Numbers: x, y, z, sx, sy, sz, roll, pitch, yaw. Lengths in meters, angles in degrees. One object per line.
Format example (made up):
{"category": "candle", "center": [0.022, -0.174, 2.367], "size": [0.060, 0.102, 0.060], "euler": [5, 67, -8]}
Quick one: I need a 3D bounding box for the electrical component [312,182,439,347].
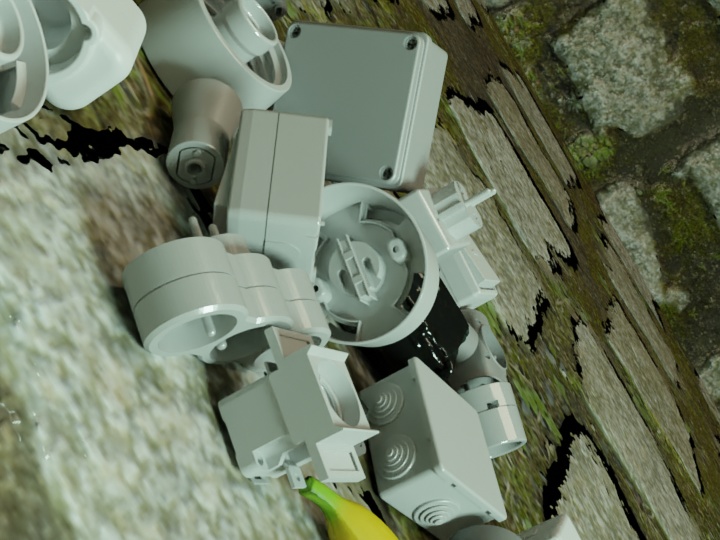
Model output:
{"category": "electrical component", "center": [0.000, 0.000, 0.687], "size": [0.099, 0.099, 0.064], "euler": [67, 14, 20]}

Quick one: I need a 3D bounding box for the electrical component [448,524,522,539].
{"category": "electrical component", "center": [0.078, 0.195, 0.668], "size": [0.055, 0.055, 0.047], "euler": [53, 23, -21]}

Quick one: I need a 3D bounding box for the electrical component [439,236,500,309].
{"category": "electrical component", "center": [0.076, -0.009, 0.953], "size": [0.096, 0.061, 0.062], "euler": [64, 19, 12]}

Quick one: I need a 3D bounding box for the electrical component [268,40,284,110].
{"category": "electrical component", "center": [-0.065, -0.147, 0.815], "size": [0.066, 0.048, 0.055], "euler": [66, 12, 16]}

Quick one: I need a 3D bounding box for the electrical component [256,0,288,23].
{"category": "electrical component", "center": [-0.099, -0.214, 0.800], "size": [0.096, 0.062, 0.061], "euler": [45, 24, -40]}

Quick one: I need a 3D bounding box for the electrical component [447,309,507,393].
{"category": "electrical component", "center": [0.084, 0.064, 0.892], "size": [0.079, 0.044, 0.077], "euler": [46, 23, -38]}

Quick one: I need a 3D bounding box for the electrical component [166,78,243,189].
{"category": "electrical component", "center": [-0.095, -0.079, 0.644], "size": [0.044, 0.044, 0.065], "euler": [48, 27, -33]}

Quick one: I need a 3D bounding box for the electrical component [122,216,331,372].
{"category": "electrical component", "center": [-0.071, 0.005, 0.559], "size": [0.138, 0.052, 0.073], "euler": [21, 42, -62]}

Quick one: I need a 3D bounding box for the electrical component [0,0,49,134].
{"category": "electrical component", "center": [-0.180, -0.098, 0.450], "size": [0.099, 0.064, 0.099], "euler": [-15, 90, -74]}

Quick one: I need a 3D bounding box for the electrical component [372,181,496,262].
{"category": "electrical component", "center": [0.059, -0.037, 0.744], "size": [0.047, 0.077, 0.066], "euler": [62, 18, 5]}

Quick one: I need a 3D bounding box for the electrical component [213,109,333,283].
{"category": "electrical component", "center": [-0.051, -0.049, 0.628], "size": [0.061, 0.061, 0.096], "euler": [103, -8, -54]}

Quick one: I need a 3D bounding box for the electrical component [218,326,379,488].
{"category": "electrical component", "center": [-0.033, 0.073, 0.540], "size": [0.042, 0.064, 0.081], "euler": [25, 40, -63]}

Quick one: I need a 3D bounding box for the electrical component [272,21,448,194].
{"category": "electrical component", "center": [-0.003, -0.115, 0.766], "size": [0.056, 0.109, 0.108], "euler": [8, 93, -67]}

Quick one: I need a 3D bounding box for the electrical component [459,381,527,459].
{"category": "electrical component", "center": [0.098, 0.119, 0.835], "size": [0.055, 0.055, 0.047], "euler": [25, 43, -60]}

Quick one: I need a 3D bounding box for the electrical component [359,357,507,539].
{"category": "electrical component", "center": [0.046, 0.119, 0.702], "size": [0.100, 0.048, 0.099], "euler": [43, 25, -42]}

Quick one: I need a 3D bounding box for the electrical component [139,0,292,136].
{"category": "electrical component", "center": [-0.090, -0.152, 0.721], "size": [0.108, 0.060, 0.108], "euler": [46, 24, -28]}

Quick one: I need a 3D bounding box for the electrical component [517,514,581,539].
{"category": "electrical component", "center": [0.136, 0.231, 0.751], "size": [0.096, 0.062, 0.061], "euler": [62, 18, 5]}

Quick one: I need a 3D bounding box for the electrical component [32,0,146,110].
{"category": "electrical component", "center": [-0.156, -0.131, 0.537], "size": [0.095, 0.054, 0.059], "euler": [50, 21, -28]}
